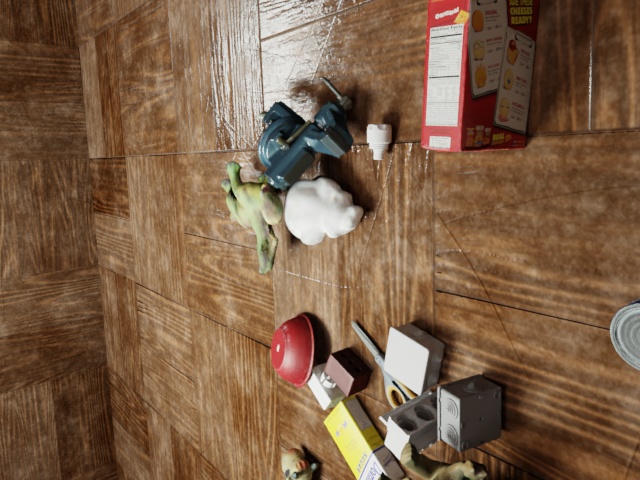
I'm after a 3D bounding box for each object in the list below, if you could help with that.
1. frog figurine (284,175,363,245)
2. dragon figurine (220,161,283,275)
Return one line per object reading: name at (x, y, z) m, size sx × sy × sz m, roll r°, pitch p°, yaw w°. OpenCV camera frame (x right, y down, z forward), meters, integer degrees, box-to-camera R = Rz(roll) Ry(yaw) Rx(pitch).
frog figurine at (0.003, -0.050, 1.000) m, size 0.162 × 0.122 × 0.136 m, roll 42°, pitch 108°, yaw 53°
dragon figurine at (-0.152, -0.038, 1.164) m, size 0.403 × 0.122 × 0.247 m, roll 124°, pitch 141°, yaw -61°
